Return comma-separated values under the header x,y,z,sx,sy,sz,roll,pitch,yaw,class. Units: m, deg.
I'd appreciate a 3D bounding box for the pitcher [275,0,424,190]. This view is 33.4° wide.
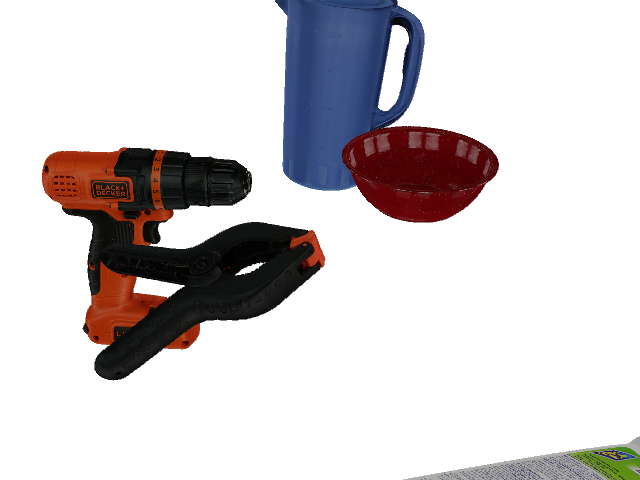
x,y,z,sx,sy,sz,roll,pitch,yaw,class
0.026,-0.187,1.315,0.144,0.243,0.149,-8,29,-27,pitcher

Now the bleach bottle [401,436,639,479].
x,y,z,sx,sy,sz,roll,pitch,yaw,class
0.161,0.164,0.631,0.250,0.068,0.103,-7,20,-21,bleach bottle

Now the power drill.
x,y,z,sx,sy,sz,roll,pitch,yaw,class
-0.151,0.006,0.964,0.184,0.188,0.057,3,26,7,power drill

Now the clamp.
x,y,z,sx,sy,sz,roll,pitch,yaw,class
-0.082,0.037,0.738,0.172,0.120,0.039,-12,-39,15,clamp

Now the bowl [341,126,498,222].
x,y,z,sx,sy,sz,roll,pitch,yaw,class
0.101,-0.063,1.109,0.162,0.055,0.162,2,29,-1,bowl
